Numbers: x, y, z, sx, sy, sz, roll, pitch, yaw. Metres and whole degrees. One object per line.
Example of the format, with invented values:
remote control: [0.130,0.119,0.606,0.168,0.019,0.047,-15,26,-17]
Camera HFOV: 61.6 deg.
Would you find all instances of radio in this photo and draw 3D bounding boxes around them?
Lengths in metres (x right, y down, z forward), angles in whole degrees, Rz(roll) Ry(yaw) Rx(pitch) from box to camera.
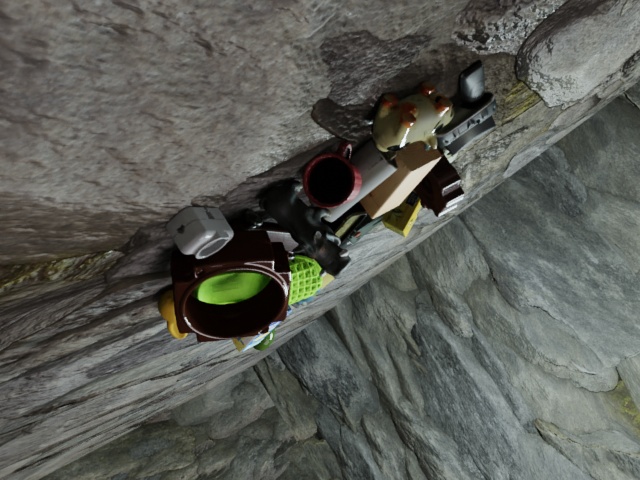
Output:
radio: [-0.002,-0.004,1.209,0.229,0.073,0.131,-50,166,16]

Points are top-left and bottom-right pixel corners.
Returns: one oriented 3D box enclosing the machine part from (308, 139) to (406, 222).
machine part: [0.061,-0.113,1.026,0.243,0.079,0.079,-40,167,21]

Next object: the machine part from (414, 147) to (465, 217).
machine part: [0.256,-0.140,1.230,0.056,0.179,0.179,-29,168,-9]

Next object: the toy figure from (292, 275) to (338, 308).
toy figure: [-0.014,0.091,1.338,0.180,0.082,0.089,-49,147,7]

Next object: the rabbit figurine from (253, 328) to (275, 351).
rabbit figurine: [-0.171,0.211,1.466,0.159,0.170,0.121,-36,169,14]

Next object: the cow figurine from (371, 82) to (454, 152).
cow figurine: [0.166,-0.203,0.931,0.195,0.085,0.127,-28,161,-37]

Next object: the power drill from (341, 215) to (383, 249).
power drill: [0.086,-0.035,1.404,0.232,0.086,0.207,-36,164,2]

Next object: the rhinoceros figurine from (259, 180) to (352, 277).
rhinoceros figurine: [-0.020,-0.020,0.926,0.073,0.190,0.112,-42,-175,17]

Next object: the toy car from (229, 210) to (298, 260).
toy car: [-0.093,-0.009,1.002,0.202,0.053,0.089,4,128,-47]

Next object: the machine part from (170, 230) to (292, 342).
machine part: [-0.155,0.085,0.942,0.201,0.087,0.200,-4,133,-14]

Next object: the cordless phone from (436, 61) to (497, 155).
cordless phone: [0.274,-0.261,1.055,0.146,0.089,0.184,-34,157,7]

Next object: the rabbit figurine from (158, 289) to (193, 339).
rabbit figurine: [-0.265,0.133,1.118,0.162,0.122,0.173,-31,158,33]

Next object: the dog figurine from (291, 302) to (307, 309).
dog figurine: [-0.147,0.169,1.600,0.191,0.121,0.172,-24,172,31]

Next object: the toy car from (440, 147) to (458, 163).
toy car: [0.316,-0.226,1.311,0.073,0.056,0.201,-29,167,-23]

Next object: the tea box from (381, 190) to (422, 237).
tea box: [0.229,-0.100,1.382,0.169,0.068,0.098,-62,164,-1]
